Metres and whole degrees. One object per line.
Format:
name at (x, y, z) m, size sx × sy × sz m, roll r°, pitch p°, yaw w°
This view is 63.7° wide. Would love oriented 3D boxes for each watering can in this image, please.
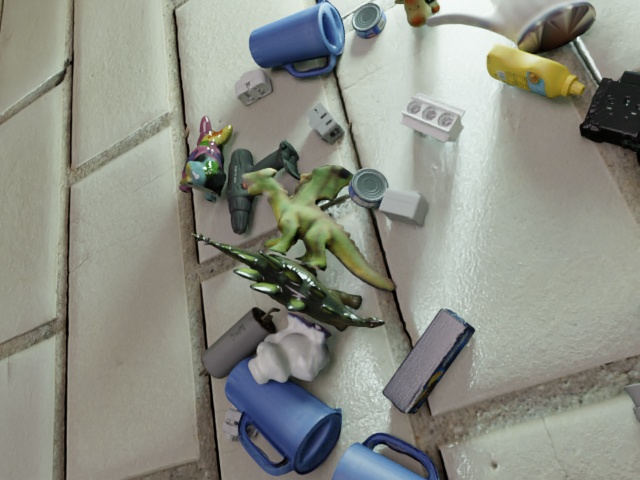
watering can at (0.411, -0.476, 1.075) m, size 0.345 × 0.229 × 0.103 m, roll -24°, pitch -27°, yaw 19°

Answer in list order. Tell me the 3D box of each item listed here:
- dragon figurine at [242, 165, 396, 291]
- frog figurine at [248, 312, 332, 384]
dragon figurine at (0.003, -0.058, 1.143) m, size 0.411 × 0.244 × 0.121 m, roll 18°, pitch -8°, yaw 14°
frog figurine at (-0.062, 0.242, 1.051) m, size 0.138 × 0.162 × 0.120 m, roll 32°, pitch -28°, yaw 21°
